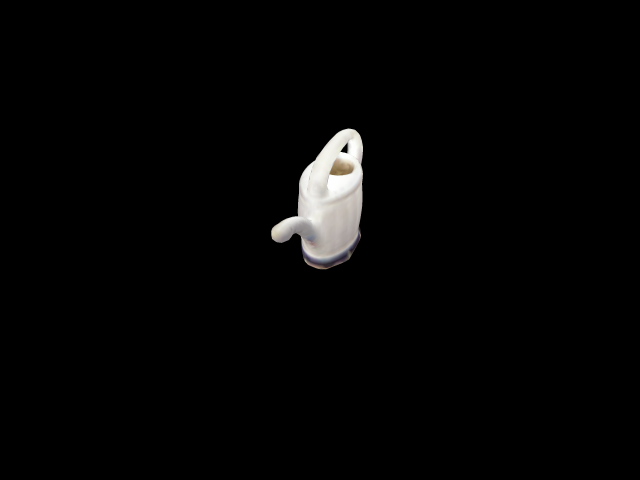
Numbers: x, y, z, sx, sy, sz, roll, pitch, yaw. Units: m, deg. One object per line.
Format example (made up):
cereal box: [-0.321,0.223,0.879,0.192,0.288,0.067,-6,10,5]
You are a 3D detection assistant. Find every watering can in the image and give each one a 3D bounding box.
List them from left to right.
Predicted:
watering can: [0.003,-0.043,0.850,0.104,0.219,0.355,14,41,17]
